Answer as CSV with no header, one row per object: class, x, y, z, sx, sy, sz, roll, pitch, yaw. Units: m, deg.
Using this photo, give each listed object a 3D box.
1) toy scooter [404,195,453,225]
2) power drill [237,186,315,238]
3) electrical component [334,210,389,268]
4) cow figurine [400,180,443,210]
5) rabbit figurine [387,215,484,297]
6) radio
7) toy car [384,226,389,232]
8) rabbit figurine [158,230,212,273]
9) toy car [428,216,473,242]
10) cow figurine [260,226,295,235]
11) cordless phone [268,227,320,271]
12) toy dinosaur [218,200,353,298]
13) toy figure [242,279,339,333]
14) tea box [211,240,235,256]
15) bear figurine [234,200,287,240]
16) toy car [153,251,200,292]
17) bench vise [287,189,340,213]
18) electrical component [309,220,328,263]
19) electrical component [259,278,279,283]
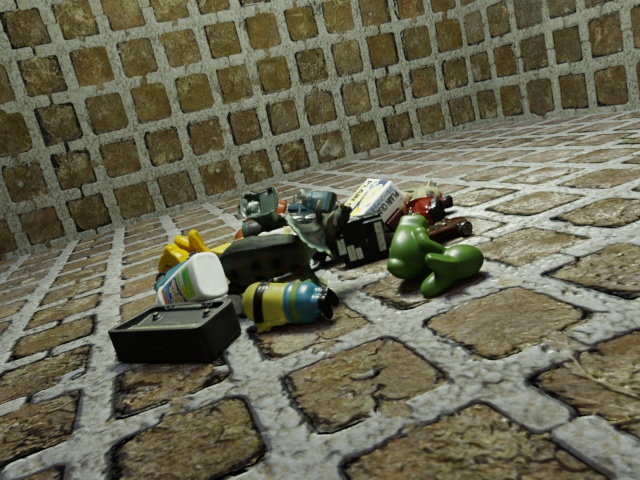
toy scooter,0.289,-0.084,1.500,0.135,0.075,0.184,-7,12,27
power drill,-0.115,-0.066,1.434,0.232,0.086,0.207,-13,-18,10
electrical component,0.089,0.000,1.271,0.134,0.114,0.058,-14,11,-8
cow figurine,0.287,-0.123,1.653,0.195,0.085,0.127,-3,23,41
rabbit figurine,0.222,0.030,1.021,0.170,0.121,0.159,7,24,20
radio,-0.272,0.172,1.022,0.230,0.073,0.131,-6,16,28
toy car,0.128,-0.058,1.554,0.202,0.073,0.056,-1,18,43
rabbit figurine,-0.348,0.060,1.441,0.122,0.162,0.173,-19,-6,34
toy car,0.269,-0.015,1.286,0.202,0.053,0.089,-17,17,-19
cow figurine,-0.120,0.033,1.293,0.167,0.068,0.098,-15,49,-12
cordless phone,-0.092,0.050,1.361,0.147,0.088,0.184,-19,33,-20
toy dinosaur,-0.117,0.036,1.120,0.405,0.192,0.131,-15,51,7
toy figure,-0.059,0.115,1.004,0.180,0.089,0.082,-10,6,27
tea box,-0.221,0.034,1.550,0.169,0.068,0.098,-24,17,-32
bear figurine,-0.190,-0.040,1.677,0.132,0.195,0.120,16,8,-3
toy car,-0.308,0.106,1.282,0.162,0.109,0.103,-28,34,-18
bench vise,-0.026,-0.099,1.695,0.223,0.128,0.241,8,-4,-43
electrical component,-0.003,-0.004,1.344,0.048,0.074,0.119,22,19,-19
electrical component,-0.145,0.103,1.250,0.102,0.045,0.078,-22,-13,-40
